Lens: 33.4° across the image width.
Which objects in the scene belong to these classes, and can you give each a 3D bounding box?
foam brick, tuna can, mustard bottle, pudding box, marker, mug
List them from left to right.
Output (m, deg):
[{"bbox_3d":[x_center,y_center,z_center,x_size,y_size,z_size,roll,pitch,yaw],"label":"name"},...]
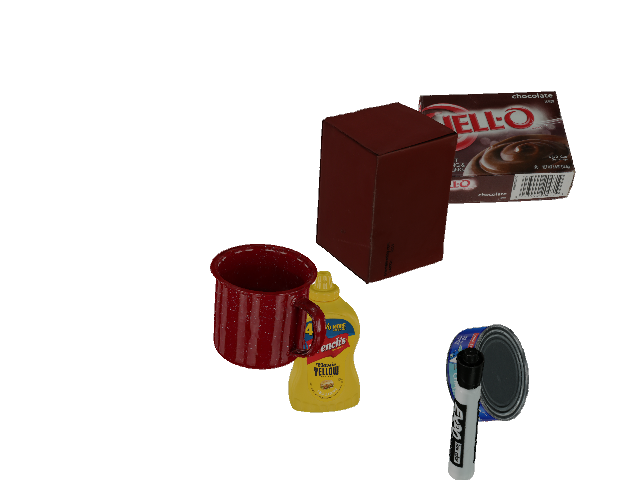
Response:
[{"bbox_3d":[-0.043,0.063,0.934,0.117,0.081,0.093,22,31,31],"label":"mug"},{"bbox_3d":[0.005,0.133,1.425,0.096,0.192,0.058,-2,18,-6],"label":"mustard bottle"},{"bbox_3d":[0.033,-0.026,0.564,0.052,0.078,0.051,-16,36,-29],"label":"foam brick"},{"bbox_3d":[0.100,0.120,0.737,0.020,0.121,0.020,-1,38,1],"label":"marker"},{"bbox_3d":[0.150,0.119,0.957,0.034,0.086,0.085,-12,-8,42],"label":"tuna can"},{"bbox_3d":[0.136,-0.074,0.840,0.113,0.090,0.039,-1,-38,-2],"label":"pudding box"}]
